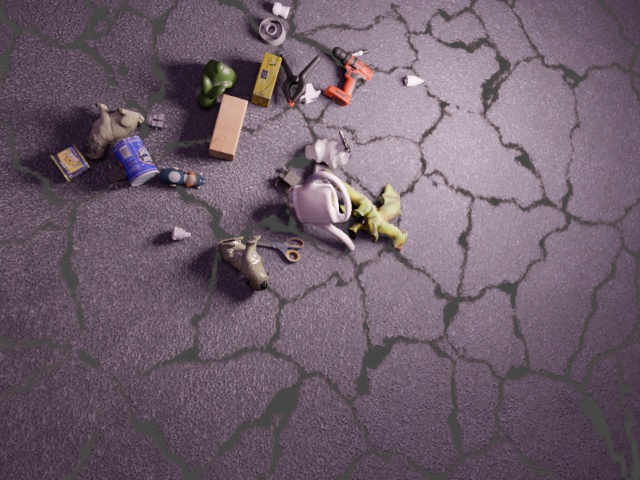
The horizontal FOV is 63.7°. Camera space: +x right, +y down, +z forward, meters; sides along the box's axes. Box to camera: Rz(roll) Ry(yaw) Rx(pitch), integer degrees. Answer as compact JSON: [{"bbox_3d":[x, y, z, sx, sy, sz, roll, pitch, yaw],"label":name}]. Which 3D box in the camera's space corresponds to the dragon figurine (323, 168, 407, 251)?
[{"bbox_3d":[0.195,-0.131,1.925,0.246,0.410,0.121,-30,2,-33],"label":"dragon figurine"}]

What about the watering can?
[{"bbox_3d":[0.006,-0.093,1.838,0.224,0.340,0.106,0,37,18],"label":"watering can"}]

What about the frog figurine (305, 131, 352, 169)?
[{"bbox_3d":[0.032,-0.320,1.907,0.159,0.140,0.121,-24,-29,11],"label":"frog figurine"}]
